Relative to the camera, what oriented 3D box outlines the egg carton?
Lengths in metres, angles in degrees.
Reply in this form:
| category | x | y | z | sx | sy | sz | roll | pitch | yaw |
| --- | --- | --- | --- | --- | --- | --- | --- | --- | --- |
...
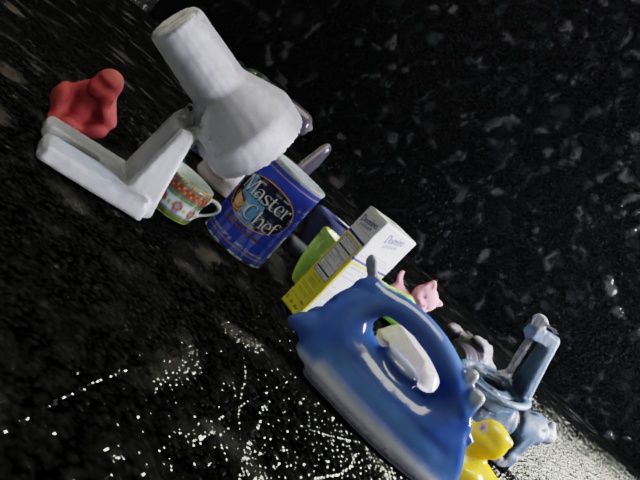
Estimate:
| category | x | y | z | sx | sy | sz | roll | pitch | yaw |
| --- | --- | --- | --- | --- | --- | --- | --- | --- | --- |
| egg carton | 0.137 | 0.191 | 0.831 | 0.107 | 0.069 | 0.150 | 37 | 10 | -30 |

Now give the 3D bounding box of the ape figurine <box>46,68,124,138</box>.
| category | x | y | z | sx | sy | sz | roll | pitch | yaw |
| --- | --- | --- | --- | --- | --- | --- | --- | --- | --- |
| ape figurine | -0.276 | -0.171 | 0.698 | 0.078 | 0.092 | 0.076 | 41 | 9 | -9 |

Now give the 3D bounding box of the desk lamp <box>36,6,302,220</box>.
| category | x | y | z | sx | sy | sz | roll | pitch | yaw |
| --- | --- | --- | --- | --- | --- | --- | --- | --- | --- |
| desk lamp | -0.153 | -0.126 | 0.625 | 0.204 | 0.213 | 0.117 | 36 | 11 | -36 |

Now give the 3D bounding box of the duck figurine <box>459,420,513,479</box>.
| category | x | y | z | sx | sy | sz | roll | pitch | yaw |
| --- | --- | --- | --- | --- | --- | --- | --- | --- | --- |
| duck figurine | 0.197 | 0.262 | 0.698 | 0.104 | 0.086 | 0.078 | 46 | 10 | 24 |

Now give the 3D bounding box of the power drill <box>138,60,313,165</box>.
| category | x | y | z | sx | sy | sz | roll | pitch | yaw |
| --- | --- | --- | --- | --- | --- | --- | --- | --- | --- |
| power drill | -0.156 | -0.172 | 0.843 | 0.230 | 0.208 | 0.075 | 41 | 9 | -4 |

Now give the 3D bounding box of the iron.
| category | x | y | z | sx | sy | sz | roll | pitch | yaw |
| --- | --- | --- | --- | --- | --- | --- | --- | --- | --- |
| iron | 0.092 | 0.144 | 0.627 | 0.258 | 0.141 | 0.119 | 44 | 9 | 10 |

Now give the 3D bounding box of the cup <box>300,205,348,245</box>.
| category | x | y | z | sx | sy | sz | roll | pitch | yaw |
| --- | --- | --- | --- | --- | --- | --- | --- | --- | --- |
| cup | 0.010 | 0.004 | 1.088 | 0.117 | 0.095 | 0.092 | 46 | 10 | 24 |

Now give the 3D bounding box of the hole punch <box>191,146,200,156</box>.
| category | x | y | z | sx | sy | sz | roll | pitch | yaw |
| --- | --- | --- | --- | --- | --- | --- | --- | --- | --- |
| hole punch | -0.214 | -0.207 | 1.136 | 0.101 | 0.091 | 0.108 | 35 | 11 | -37 |

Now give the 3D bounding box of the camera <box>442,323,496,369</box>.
| category | x | y | z | sx | sy | sz | roll | pitch | yaw |
| --- | --- | --- | --- | --- | --- | --- | --- | --- | --- |
| camera | 0.297 | 0.235 | 1.209 | 0.142 | 0.100 | 0.137 | 48 | 11 | 33 |

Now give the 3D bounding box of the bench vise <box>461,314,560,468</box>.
| category | x | y | z | sx | sy | sz | roll | pitch | yaw |
| --- | --- | --- | --- | --- | --- | --- | --- | --- | --- |
| bench vise | 0.300 | 0.225 | 0.887 | 0.208 | 0.219 | 0.121 | 37 | 10 | -31 |

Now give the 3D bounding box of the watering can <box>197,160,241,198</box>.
| category | x | y | z | sx | sy | sz | roll | pitch | yaw |
| --- | --- | --- | --- | --- | --- | --- | --- | --- | --- |
| watering can | -0.123 | -0.173 | 1.031 | 0.101 | 0.194 | 0.172 | 38 | 10 | -27 |

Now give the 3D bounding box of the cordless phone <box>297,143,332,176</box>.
| category | x | y | z | sx | sy | sz | roll | pitch | yaw |
| --- | --- | --- | --- | --- | --- | --- | --- | --- | --- |
| cordless phone | -0.045 | -0.141 | 1.247 | 0.094 | 0.185 | 0.147 | 40 | 9 | -15 |

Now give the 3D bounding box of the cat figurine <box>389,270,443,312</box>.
| category | x | y | z | sx | sy | sz | roll | pitch | yaw |
| --- | --- | --- | --- | --- | --- | --- | --- | --- | --- |
| cat figurine | 0.215 | 0.127 | 1.312 | 0.127 | 0.117 | 0.067 | 43 | 9 | 8 |

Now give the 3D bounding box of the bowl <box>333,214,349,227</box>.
| category | x | y | z | sx | sy | sz | roll | pitch | yaw |
| --- | --- | --- | --- | --- | --- | --- | --- | --- | --- |
| bowl | 0.050 | 0.017 | 1.262 | 0.168 | 0.074 | 0.167 | 41 | 9 | -7 |
